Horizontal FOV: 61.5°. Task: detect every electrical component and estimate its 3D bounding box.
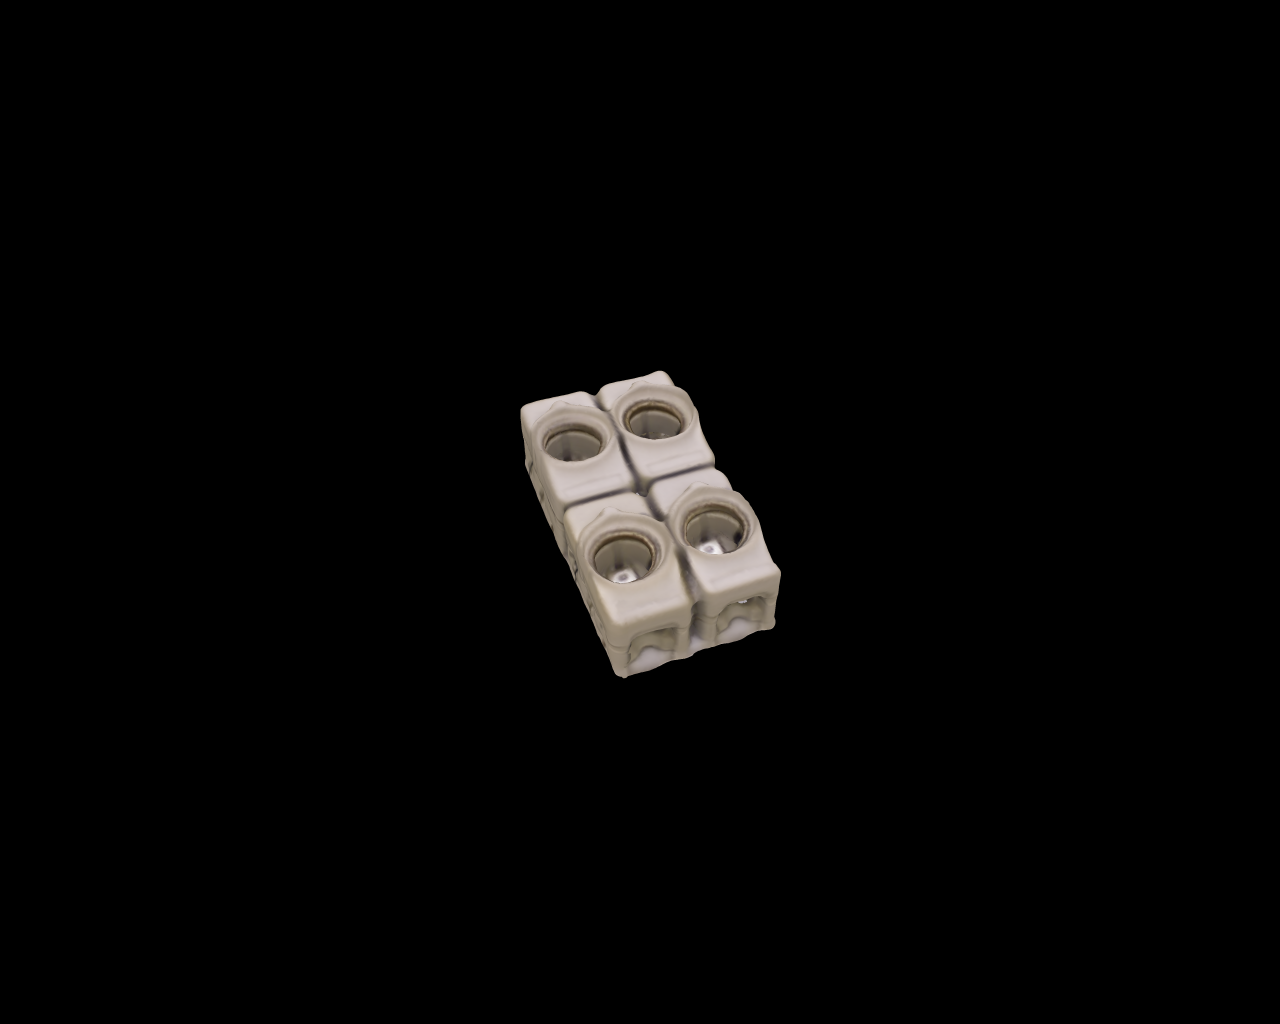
[{"bbox_3d":[0.001,-0.003,0.650,0.105,0.186,0.060,-16,-39,-13],"label":"electrical component"}]
